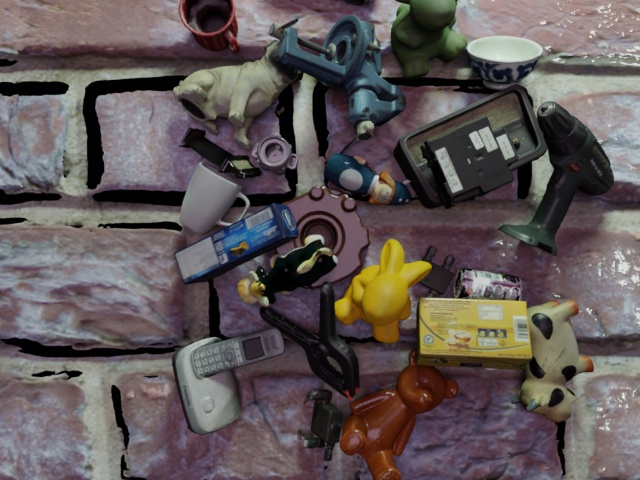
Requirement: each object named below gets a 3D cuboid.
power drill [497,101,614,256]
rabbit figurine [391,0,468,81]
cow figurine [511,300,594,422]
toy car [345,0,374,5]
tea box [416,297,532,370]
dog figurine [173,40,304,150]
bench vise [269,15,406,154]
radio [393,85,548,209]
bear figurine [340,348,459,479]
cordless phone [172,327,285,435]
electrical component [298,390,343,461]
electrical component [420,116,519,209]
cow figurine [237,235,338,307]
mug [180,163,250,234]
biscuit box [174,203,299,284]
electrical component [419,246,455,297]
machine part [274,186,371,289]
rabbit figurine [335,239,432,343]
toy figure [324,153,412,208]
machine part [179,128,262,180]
[{"bbox_3d":[0.373,-0.088,0.868,0.232,0.086,0.207,20,95,-37],"label":"power drill"},{"bbox_3d":[0.179,-0.367,0.873,0.121,0.170,0.159,-20,88,-2],"label":"rabbit figurine"},{"bbox_3d":[0.375,0.205,0.889,0.127,0.085,0.194,-12,90,-7],"label":"cow figurine"},{"bbox_3d":[0.011,-0.469,0.935,0.202,0.056,0.073,15,87,1],"label":"toy car"},{"bbox_3d":[0.240,0.149,0.857,0.170,0.068,0.098,2,62,8],"label":"tea box"},{"bbox_3d":[-0.134,-0.276,0.914,0.172,0.121,0.190,31,73,-2],"label":"dog figurine"},{"bbox_3d":[0.024,-0.275,0.873,0.240,0.129,0.223,13,78,-33],"label":"bench vise"},{"bbox_3d":[0.254,-0.153,0.911,0.230,0.073,0.131,-25,87,-1],"label":"radio"},{"bbox_3d":[0.133,0.280,0.864,0.196,0.132,0.120,-39,95,4],"label":"bear figurine"},{"bbox_3d":[-0.139,0.225,0.888,0.184,0.089,0.146,-15,87,-5],"label":"cordless phone"},{"bbox_3d":[0.000,0.302,0.892,0.045,0.078,0.102,10,92,-24],"label":"electrical component"},{"bbox_3d":[0.240,-0.124,0.845,0.134,0.058,0.115,-21,90,-3],"label":"electrical component"},{"bbox_3d":[-0.054,0.056,0.836,0.167,0.098,0.068,-29,95,1],"label":"cow figurine"},{"bbox_3d":[-0.180,-0.059,0.907,0.109,0.081,0.107,31,99,-5],"label":"mug"},{"bbox_3d":[-0.135,0.008,0.874,0.203,0.063,0.059,-24,82,18],"label":"biscuit box"},{"bbox_3d":[0.193,0.062,0.926,0.063,0.021,0.094,27,88,1],"label":"electrical component"},{"bbox_3d":[-0.002,-0.003,0.911,0.179,0.056,0.179,0,88,0],"label":"machine part"},{"bbox_3d":[0.107,0.089,0.850,0.122,0.173,0.162,37,92,5],"label":"rabbit figurine"},{"bbox_3d":[0.083,-0.096,0.916,0.154,0.064,0.058,25,56,4],"label":"toy figure"},{"bbox_3d":[-0.169,-0.143,0.914,0.139,0.084,0.039,32,115,10],"label":"machine part"}]
